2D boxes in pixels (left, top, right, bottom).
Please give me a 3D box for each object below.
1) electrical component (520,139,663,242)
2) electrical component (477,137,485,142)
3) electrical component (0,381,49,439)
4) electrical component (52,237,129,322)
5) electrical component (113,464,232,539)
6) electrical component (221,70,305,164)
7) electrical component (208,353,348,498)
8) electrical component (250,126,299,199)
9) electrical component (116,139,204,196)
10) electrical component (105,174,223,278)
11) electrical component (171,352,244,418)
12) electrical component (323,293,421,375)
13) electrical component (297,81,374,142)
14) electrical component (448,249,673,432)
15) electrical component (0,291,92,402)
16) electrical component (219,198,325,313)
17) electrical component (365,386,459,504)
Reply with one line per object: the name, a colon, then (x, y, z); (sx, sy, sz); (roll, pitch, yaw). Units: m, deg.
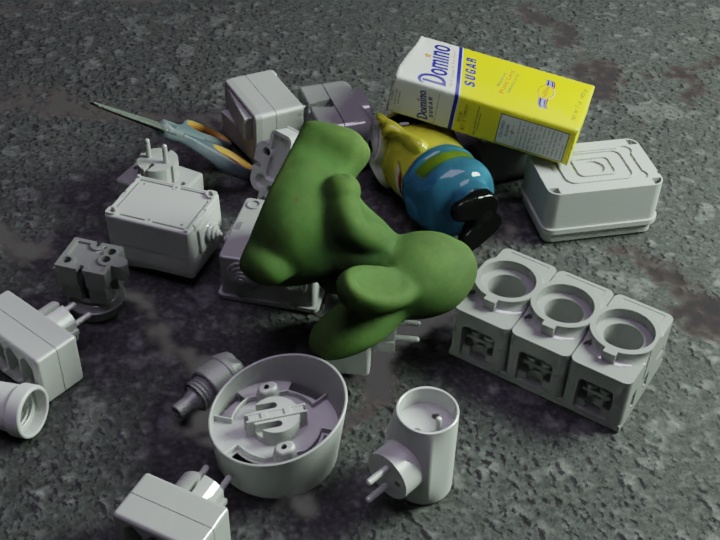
electrical component: (0.214, -0.074, 1.002); (0.113, 0.057, 0.078); (-6, 42, -9)
electrical component: (0.147, -0.153, 1.086); (0.081, 0.063, 0.042); (-14, 45, -17)
electrical component: (-0.261, 0.101, 0.797); (0.046, 0.040, 0.040); (9, 41, 16)
electrical component: (-0.221, 0.009, 0.891); (0.066, 0.055, 0.048); (11, 42, 11)
electrical component: (-0.115, 0.162, 0.725); (0.066, 0.047, 0.076); (19, 44, 19)
electrical component: (-0.102, -0.154, 1.078); (0.061, 0.061, 0.096); (-17, 43, -22)
electrical component: (-0.059, 0.112, 0.772); (0.099, 0.064, 0.099); (1, 41, -1)
electrical component: (-0.062, -0.095, 1.009); (0.058, 0.078, 0.057); (30, 29, 29)
electrical component: (-0.184, -0.086, 0.986); (0.066, 0.076, 0.047); (19, 44, 19)
electrical component: (-0.163, -0.034, 0.937); (0.096, 0.061, 0.061); (13, 42, 15)
electrical component: (-0.117, 0.090, 0.818); (0.035, 0.035, 0.061); (31, 51, 29)
electrical component: (0.010, 0.046, 0.864); (0.077, 0.047, 0.065); (5, 39, 4)
electrical component: (-0.022, -0.146, 1.079); (0.059, 0.053, 0.095); (-11, 42, -15)
electrical component: (0.159, 0.049, 0.855); (0.150, 0.061, 0.089); (24, 46, 24)
electrical component: (-0.248, 0.050, 0.850); (0.083, 0.047, 0.076); (29, 47, 27)
electrical component: (-0.069, -0.015, 0.931); (0.100, 0.048, 0.099); (9, 42, 8)
electrical component: (0.033, 0.131, 0.743); (0.079, 0.077, 0.043); (-33, 51, -32)
